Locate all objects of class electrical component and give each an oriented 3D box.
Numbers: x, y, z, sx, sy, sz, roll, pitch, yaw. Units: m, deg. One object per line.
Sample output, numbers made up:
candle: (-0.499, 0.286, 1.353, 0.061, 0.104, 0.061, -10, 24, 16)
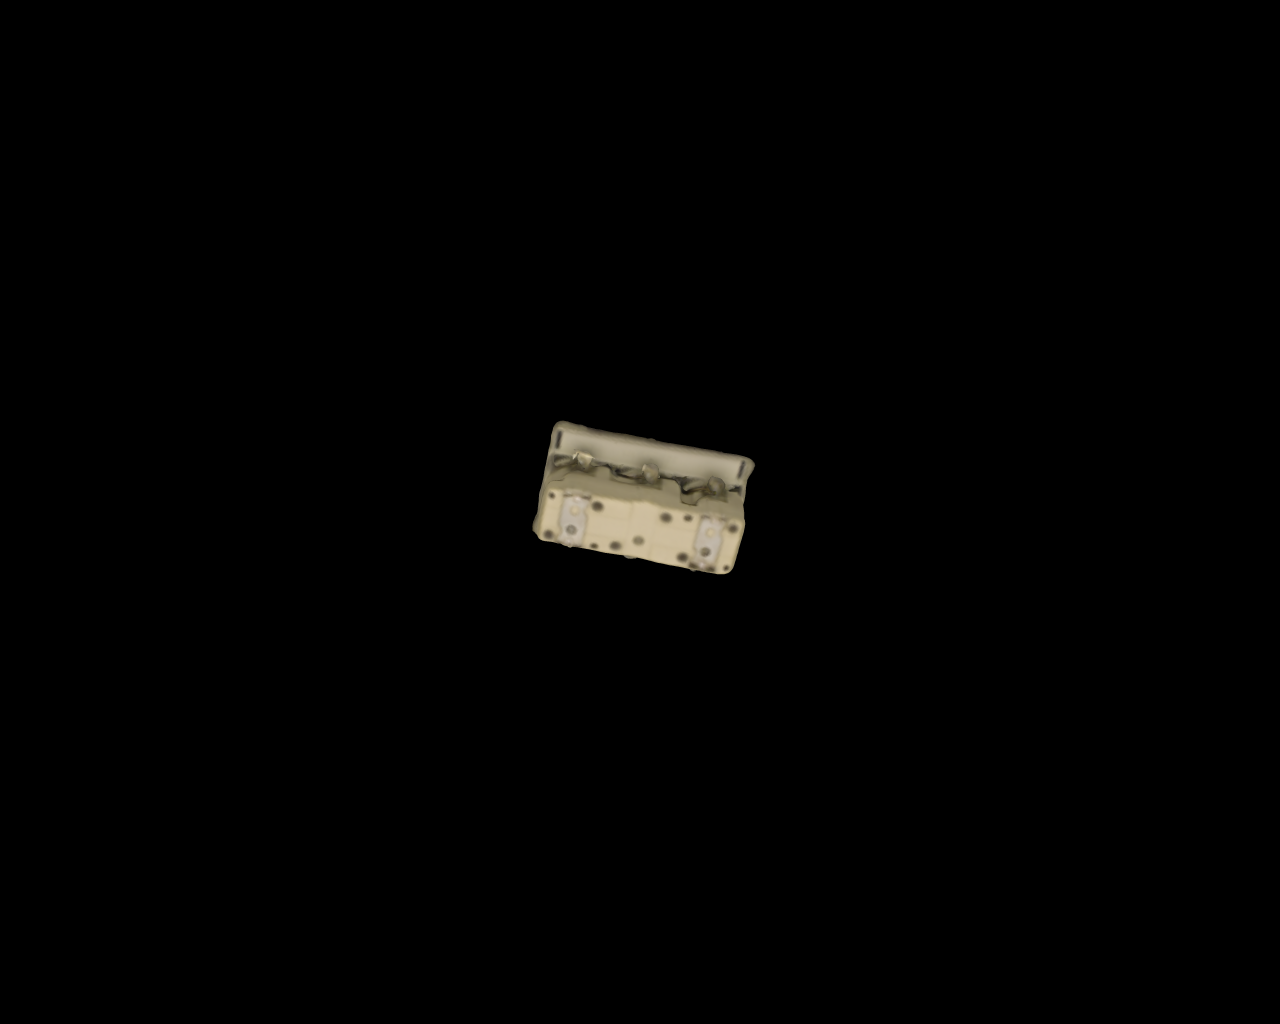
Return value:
electrical component: (0.001, -0.003, 0.650, 0.121, 0.078, 0.063, 11, 30, -7)
